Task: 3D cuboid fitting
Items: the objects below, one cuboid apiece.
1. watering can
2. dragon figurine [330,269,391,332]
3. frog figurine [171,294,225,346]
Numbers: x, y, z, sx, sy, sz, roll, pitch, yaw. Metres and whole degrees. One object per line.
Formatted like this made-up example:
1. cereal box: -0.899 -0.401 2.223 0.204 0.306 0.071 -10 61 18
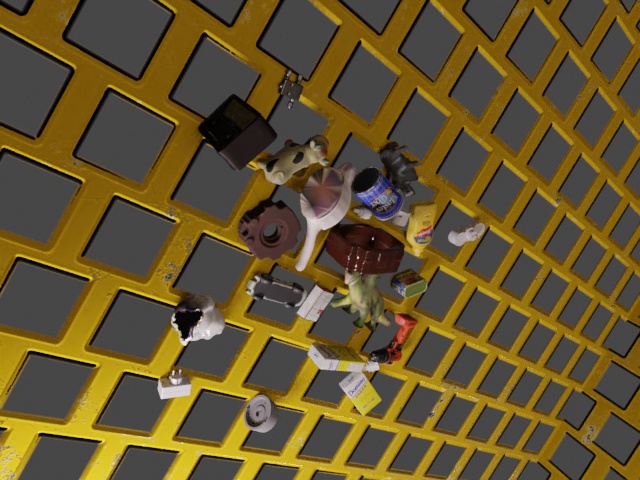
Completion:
1. watering can: 0.004 -0.073 1.447 0.349 0.104 0.222 -62 163 -3
2. dragon figurine: 0.178 0.161 1.680 0.407 0.123 0.242 21 100 -53
3. frog figurine: -0.329 0.214 1.430 0.159 0.123 0.137 -1 107 -68
